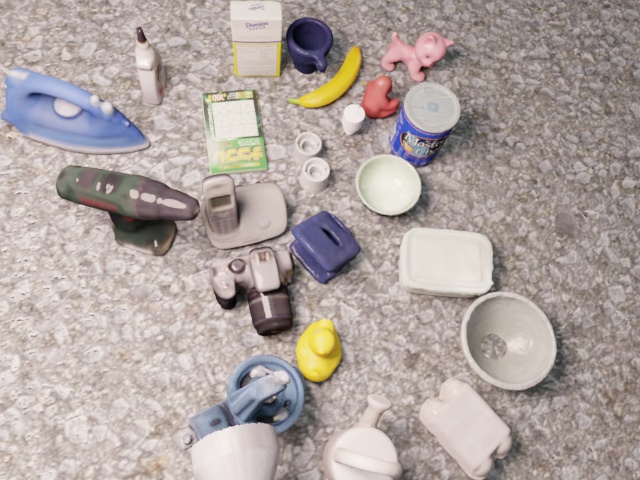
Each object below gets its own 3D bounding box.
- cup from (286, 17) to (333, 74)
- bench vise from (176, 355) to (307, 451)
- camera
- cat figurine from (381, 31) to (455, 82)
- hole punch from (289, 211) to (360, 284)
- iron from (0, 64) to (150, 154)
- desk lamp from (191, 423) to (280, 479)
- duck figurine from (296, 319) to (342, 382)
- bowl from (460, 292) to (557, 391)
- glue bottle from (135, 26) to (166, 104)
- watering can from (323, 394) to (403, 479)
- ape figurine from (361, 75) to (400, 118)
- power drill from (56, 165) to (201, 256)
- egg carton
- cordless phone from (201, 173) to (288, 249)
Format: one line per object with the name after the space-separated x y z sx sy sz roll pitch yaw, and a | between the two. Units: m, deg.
-0.018 -0.365 1.135 0.092 0.095 0.117 -22 74 -14 | cup
-0.103 0.251 0.835 0.121 0.219 0.208 42 71 9 | bench vise
-0.104 0.089 0.957 0.143 0.101 0.137 -11 72 -10 | camera
0.199 -0.386 1.156 0.128 0.117 0.067 19 69 0 | cat figurine
0.009 0.004 1.006 0.101 0.091 0.108 -39 79 -18 | hole punch
-0.436 -0.237 1.013 0.258 0.141 0.119 15 69 -1 | iron
-0.101 0.366 0.796 0.118 0.213 0.203 -12 72 -10 | desk lamp
0.001 0.179 0.945 0.077 0.086 0.104 13 69 -2 | duck figurine
0.313 0.178 0.988 0.167 0.074 0.167 2 70 -6 | bowl
-0.313 -0.325 1.043 0.037 0.173 0.078 2 70 -6 | glue bottle
0.063 0.318 0.844 0.101 0.194 0.173 -3 70 -7 | watering can
0.119 -0.287 1.124 0.076 0.092 0.077 -27 75 -15 | ape figurine
-0.294 -0.047 0.926 0.229 0.208 0.076 16 69 -1 | power drill
0.239 0.306 0.936 0.107 0.069 0.150 -40 79 -18 | egg carton
-0.128 -0.062 0.963 0.148 0.185 0.094 -16 73 -12 | cordless phone
